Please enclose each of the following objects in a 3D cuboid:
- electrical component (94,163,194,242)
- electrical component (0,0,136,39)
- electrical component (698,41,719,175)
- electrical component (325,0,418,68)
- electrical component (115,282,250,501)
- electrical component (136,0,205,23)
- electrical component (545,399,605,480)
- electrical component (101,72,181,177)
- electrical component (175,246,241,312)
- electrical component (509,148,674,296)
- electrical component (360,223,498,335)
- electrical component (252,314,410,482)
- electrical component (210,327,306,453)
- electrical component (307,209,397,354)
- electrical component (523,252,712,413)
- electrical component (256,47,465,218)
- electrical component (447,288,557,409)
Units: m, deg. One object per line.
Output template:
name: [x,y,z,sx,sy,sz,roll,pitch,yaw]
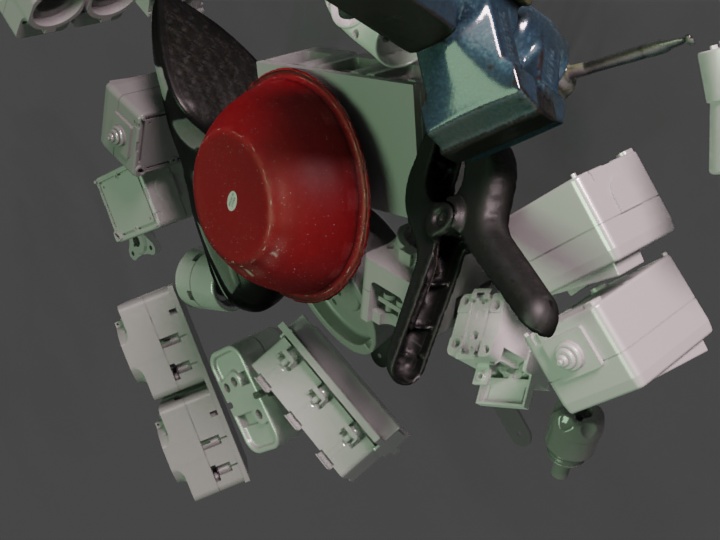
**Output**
electrical component: [-0.190,-0.067,0.968,0.096,0.061,0.061,-13,98,51]
electrical component: [-0.222,-0.271,0.866,0.060,0.105,0.186,57,140,12]
electrical component: [0.193,-0.084,0.542,0.044,0.044,0.065,-5,100,50]
electrical component: [0.021,-0.181,0.680,0.079,0.044,0.077,-54,48,22]
electrical component: [-0.165,0.110,0.993,0.105,0.060,0.186,-173,62,-82]
electrical component: [-0.149,-0.225,0.856,0.066,0.048,0.055,50,146,19]
electrical component: [0.138,0.114,0.709,0.035,0.035,0.061,36,135,32]
electrical component: [-0.173,-0.125,0.891,0.061,0.096,0.061,43,136,28]
electrical component: [-0.125,0.009,0.940,0.047,0.055,0.055,9,115,42]
electrical component: [0.126,-0.019,0.633,0.096,0.062,0.061,-32,83,51]
electrical component: [0.049,0.002,0.710,0.050,0.089,0.055,31,130,36]
electrical component: [-0.026,0.104,0.857,0.121,0.063,0.078,48,179,21]
electrical component: [-0.078,0.101,0.928,0.054,0.059,0.095,-27,88,51]
electrical component: [0.000,0.000,0.781,0.108,0.060,0.108,45,156,27]
electrical component: [0.146,0.042,0.614,0.062,0.096,0.061,-34,85,51]
electrical component: [0.005,-0.097,0.731,0.150,0.062,0.089,18,121,43]
electrical component: [0.093,0.045,0.692,0.042,0.064,0.081,-3,64,48]
